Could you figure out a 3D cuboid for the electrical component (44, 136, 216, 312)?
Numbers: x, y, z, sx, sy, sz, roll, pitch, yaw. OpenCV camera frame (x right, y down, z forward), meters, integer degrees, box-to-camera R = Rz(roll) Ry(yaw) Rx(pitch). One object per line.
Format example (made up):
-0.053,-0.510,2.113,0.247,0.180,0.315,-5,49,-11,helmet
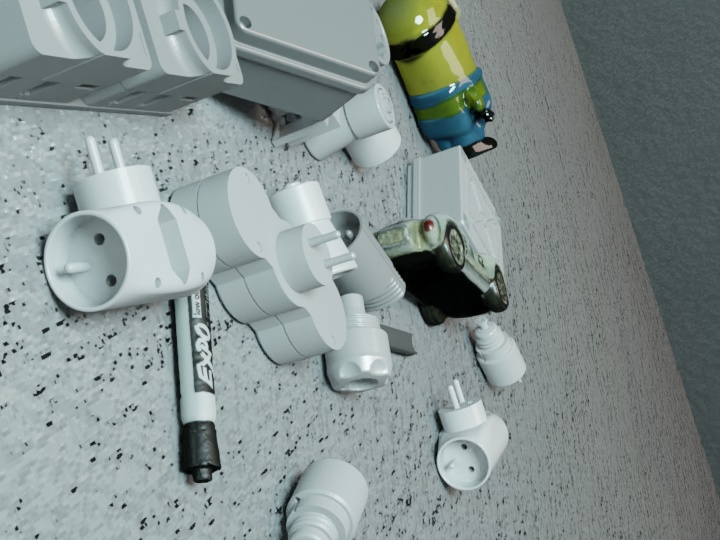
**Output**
-0.108,-0.023,0.490,0.077,0.043,0.079,-9,82,-70,electrical component

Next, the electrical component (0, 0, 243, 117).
-0.127,-0.135,0.505,0.186,0.060,0.105,-17,90,-70,electrical component

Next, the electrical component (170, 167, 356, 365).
-0.040,-0.004,0.608,0.138,0.074,0.052,54,27,-41,electrical component

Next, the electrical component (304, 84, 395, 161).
-0.008,-0.111,0.789,0.044,0.065,0.044,52,29,-45,electrical component

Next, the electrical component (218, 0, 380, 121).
-0.049,-0.147,0.660,0.113,0.057,0.078,11,61,-38,electrical component

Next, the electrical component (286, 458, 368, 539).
-0.021,0.137,0.592,0.040,0.040,0.078,67,21,-17,electrical component

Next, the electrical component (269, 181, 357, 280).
-0.033,-0.024,0.691,0.065,0.044,0.044,70,20,4,electrical component

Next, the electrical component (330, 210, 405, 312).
0.000,0.000,0.753,0.081,0.043,0.043,54,28,-42,electrical component

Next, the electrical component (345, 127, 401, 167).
-0.004,-0.124,0.840,0.081,0.043,0.043,56,26,-39,electrical component

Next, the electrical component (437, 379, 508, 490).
0.087,0.129,0.875,0.077,0.044,0.079,-27,99,-70,electrical component

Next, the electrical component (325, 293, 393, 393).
-0.003,0.047,0.709,0.043,0.043,0.062,39,37,-57,electrical component

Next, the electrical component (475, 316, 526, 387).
0.131,0.077,1.037,0.078,0.040,0.040,61,23,-30,electrical component

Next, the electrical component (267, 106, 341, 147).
-0.044,-0.128,0.742,0.063,0.042,0.081,54,27,-37,electrical component

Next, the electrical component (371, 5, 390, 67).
-0.008,-0.185,0.872,0.055,0.047,0.055,52,29,-45,electrical component

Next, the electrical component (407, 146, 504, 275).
0.090,-0.039,0.998,0.108,0.056,0.108,55,27,-40,electrical component
